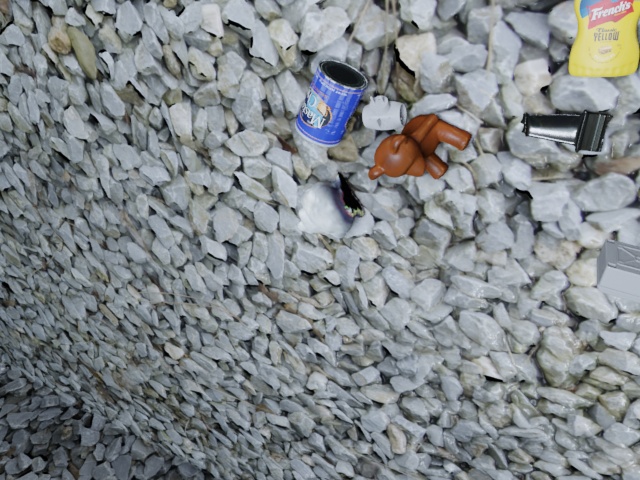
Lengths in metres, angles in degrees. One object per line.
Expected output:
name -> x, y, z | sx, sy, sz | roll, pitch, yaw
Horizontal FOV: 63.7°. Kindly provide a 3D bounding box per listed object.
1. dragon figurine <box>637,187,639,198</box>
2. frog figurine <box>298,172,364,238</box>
dragon figurine -> 0.642, -0.053, 0.811 | 0.244, 0.124, 0.402 | 21, 153, 46
frog figurine -> 0.004, -0.058, 1.153 | 0.158, 0.126, 0.135 | -28, 122, 26
